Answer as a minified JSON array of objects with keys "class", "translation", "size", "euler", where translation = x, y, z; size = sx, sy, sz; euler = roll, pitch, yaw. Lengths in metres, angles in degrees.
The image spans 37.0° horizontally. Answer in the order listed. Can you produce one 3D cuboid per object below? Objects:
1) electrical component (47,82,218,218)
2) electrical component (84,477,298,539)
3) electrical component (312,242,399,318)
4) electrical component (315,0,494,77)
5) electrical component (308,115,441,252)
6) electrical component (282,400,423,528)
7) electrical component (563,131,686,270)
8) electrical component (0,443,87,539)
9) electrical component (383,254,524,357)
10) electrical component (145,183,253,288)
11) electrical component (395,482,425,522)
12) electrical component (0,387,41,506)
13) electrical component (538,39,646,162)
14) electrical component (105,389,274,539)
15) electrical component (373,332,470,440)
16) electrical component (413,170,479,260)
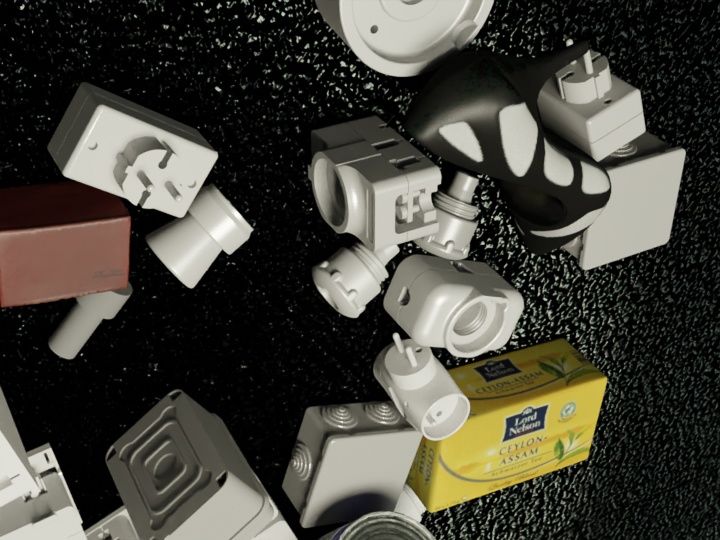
[{"class":"electrical component","translation":[-0.125,-0.061,0.624],"size":[0.083,0.075,0.047],"euler":[20,108,-40]},{"class":"electrical component","translation":[-0.147,0.227,0.820],"size":[0.186,0.060,0.105],"euler":[-33,133,-9]},{"class":"electrical component","translation":[0.000,0.000,0.770],"size":[0.062,0.048,0.048],"euler":[-41,134,-11]},{"class":"electrical component","translation":[0.022,-0.178,0.648],"size":[0.108,0.060,0.108],"euler":[-17,128,-23]},{"class":"electrical component","translation":[0.005,-0.057,0.701],"size":[0.056,0.089,0.050],"euler":[-17,128,-23]},{"class":"electrical component","translation":[-0.008,0.153,0.866],"size":[0.100,0.048,0.099],"euler":[0,120,-33]},{"class":"electrical component","translation":[0.203,-0.058,0.856],"size":[0.100,0.048,0.099],"euler":[-17,128,-23]},{"class":"electrical component","translation":[-0.251,0.177,0.716],"size":[0.121,0.063,0.078],"euler":[-23,130,-18]},{"class":"electrical component","translation":[0.075,0.028,0.826],"size":[0.095,0.059,0.053],"euler":[6,117,-36]},{"class":"electrical component","translation":[-0.102,-0.022,0.687],"size":[0.055,0.045,0.045],"euler":[-42,133,-2]},{"class":"electrical component","translation":[0.039,0.201,0.935],"size":[0.062,0.048,0.048],"euler":[-34,133,-18]},{"class":"electrical component","translation":[-0.255,0.047,0.594],"size":[0.060,0.105,0.186],"euler":[-28,132,-14]},{"class":"electrical component","translation":[0.161,-0.130,0.768],"size":[0.047,0.065,0.076],"euler":[-32,133,-10]},{"class":"electrical component","translation":[-0.119,0.149,0.748],"size":[0.078,0.113,0.057],"euler":[-42,130,-1]},{"class":"electrical component","translation":[0.042,0.080,0.829],"size":[0.043,0.077,0.079],"euler":[-32,132,-10]},{"class":"electrical component","translation":[0.066,-0.041,0.784],"size":[0.048,0.048,0.062],"euler":[14,105,-39]}]
